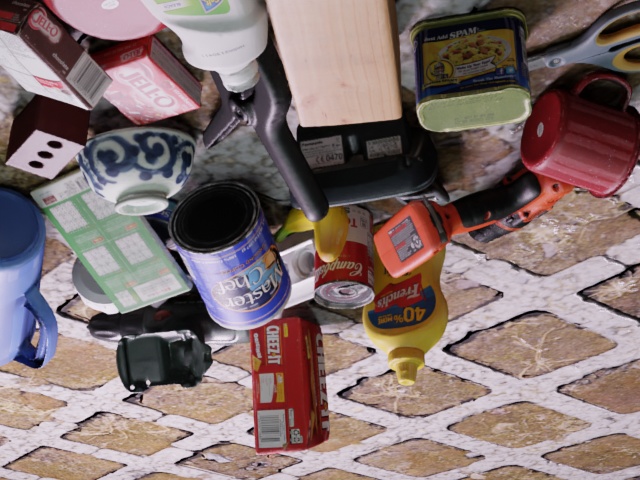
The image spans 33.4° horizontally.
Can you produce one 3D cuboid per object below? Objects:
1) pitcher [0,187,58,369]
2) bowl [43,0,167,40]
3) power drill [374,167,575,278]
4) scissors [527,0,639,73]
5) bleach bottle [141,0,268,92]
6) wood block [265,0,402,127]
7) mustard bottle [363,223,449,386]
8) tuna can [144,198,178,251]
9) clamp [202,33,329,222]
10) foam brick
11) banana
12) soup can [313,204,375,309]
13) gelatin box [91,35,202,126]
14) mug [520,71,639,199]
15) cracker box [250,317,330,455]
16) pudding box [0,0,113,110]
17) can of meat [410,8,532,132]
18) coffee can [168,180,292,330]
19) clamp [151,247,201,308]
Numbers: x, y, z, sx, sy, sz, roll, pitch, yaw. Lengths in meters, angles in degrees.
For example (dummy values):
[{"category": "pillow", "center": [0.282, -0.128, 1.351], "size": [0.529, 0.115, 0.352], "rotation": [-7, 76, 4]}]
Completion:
[{"category": "pitcher", "center": [-0.377, 0.050, 1.240], "size": [0.149, 0.145, 0.243], "rotation": [2, 149, -20]}, {"category": "bowl", "center": [-0.163, -0.208, 0.843], "size": [0.162, 0.055, 0.162], "rotation": [1, 152, 0]}, {"category": "power drill", "center": [0.152, -0.021, 1.103], "size": [0.187, 0.057, 0.185], "rotation": [-21, 168, -27]}, {"category": "scissors", "center": [0.229, -0.159, 0.960], "size": [0.202, 0.016, 0.096], "rotation": [-23, 143, 37]}, {"category": "bleach bottle", "center": [-0.108, -0.208, 0.762], "size": [0.103, 0.068, 0.250], "rotation": [-6, 136, 20]}, {"category": "wood block", "center": [0.013, -0.186, 0.840], "size": [0.090, 0.091, 0.206], "rotation": [-3, 151, 8]}, {"category": "mustard bottle", "center": [0.096, 0.071, 1.201], "size": [0.096, 0.191, 0.058], "rotation": [-9, 150, 18]}, {"category": "tuna can", "center": [-0.192, -0.017, 1.213], "size": [0.086, 0.034, 0.086], "rotation": [1, 151, 0]}, {"category": "clamp", "center": [-0.067, -0.124, 0.966], "size": [0.165, 0.036, 0.210], "rotation": [30, 147, 36]}, {"category": "foam brick", "center": [-0.264, -0.104, 1.039], "size": [0.052, 0.051, 0.078], "rotation": [20, 146, -31]}, {"category": "banana", "center": [-0.001, -0.016, 1.132], "size": [0.037, 0.069, 0.198], "rotation": [25, 177, -16]}, {"category": "soup can", "center": [0.027, 0.018, 1.198], "size": [0.068, 0.102, 0.068], "rotation": [1, 151, 0]}, {"category": "gelatin box", "center": [-0.162, -0.145, 0.982], "size": [0.073, 0.030, 0.089], "rotation": [-13, 148, 24]}, {"category": "mug", "center": [0.247, -0.104, 0.999], "size": [0.081, 0.093, 0.117], "rotation": [16, 118, -16]}, {"category": "cracker box", "center": [-0.036, 0.188, 1.384], "size": [0.072, 0.164, 0.213], "rotation": [-5, 172, 7]}, {"category": "pudding box", "center": [-0.244, -0.163, 0.910], "size": [0.090, 0.039, 0.113], "rotation": [20, 161, 33]}, {"category": "can of meat", "center": [0.131, -0.144, 0.919], "size": [0.102, 0.084, 0.057], "rotation": [-7, 151, 14]}, {"category": "coffee can", "center": [-0.097, 0.018, 1.178], "size": [0.103, 0.102, 0.140], "rotation": [-6, 139, 12]}, {"category": "clamp", "center": [-0.175, 0.050, 1.282], "size": [0.120, 0.039, 0.171], "rotation": [-10, 156, 13]}]
